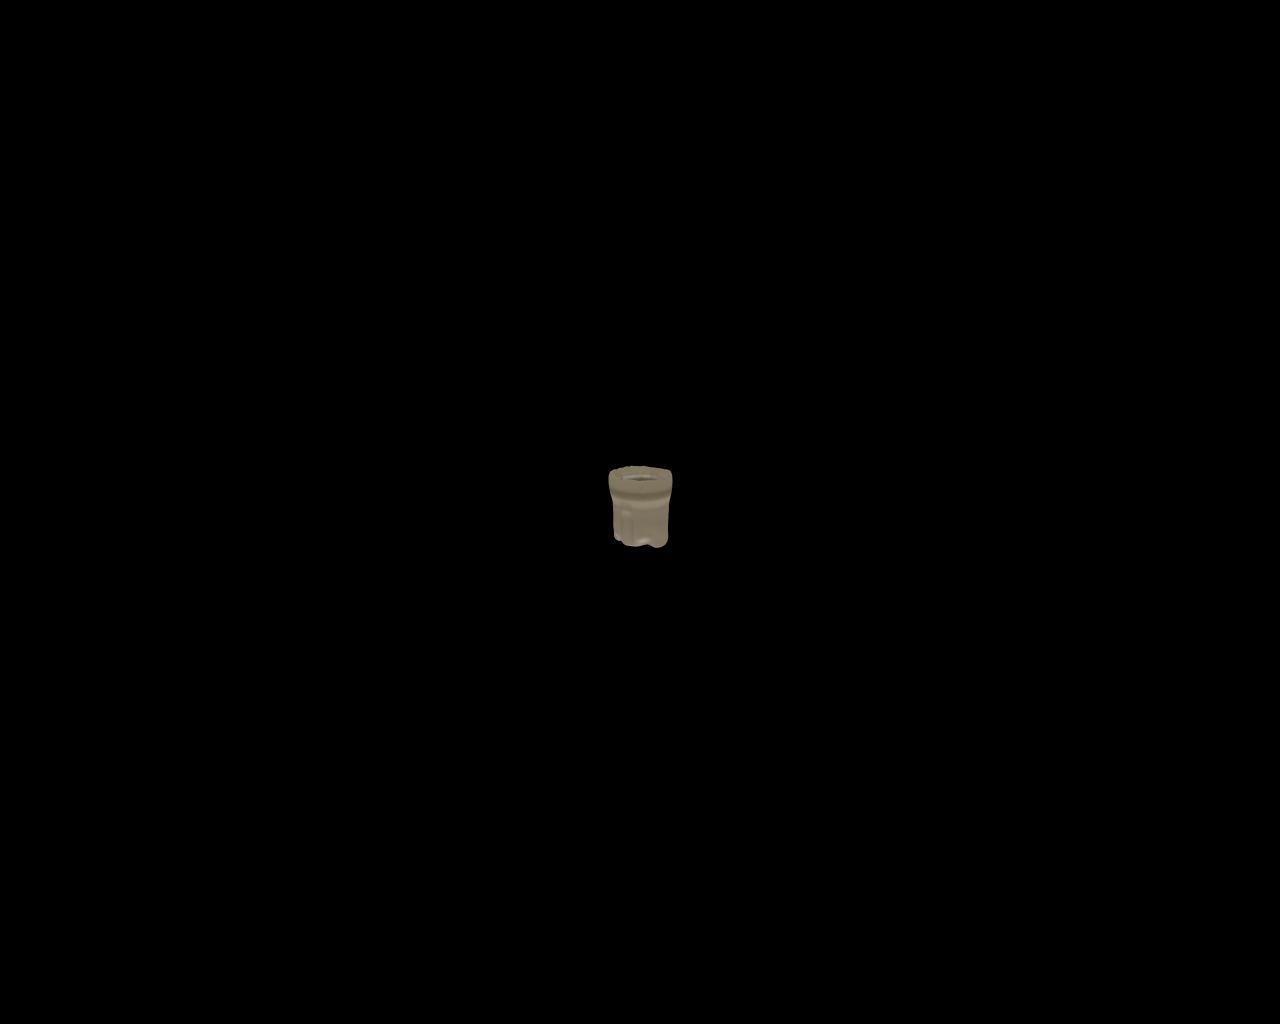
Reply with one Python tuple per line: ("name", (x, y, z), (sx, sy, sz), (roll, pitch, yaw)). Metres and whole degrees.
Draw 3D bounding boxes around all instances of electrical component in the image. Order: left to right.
("electrical component", (0.001, -0.003, 0.650), (0.040, 0.046, 0.040), (0, 17, 0))
